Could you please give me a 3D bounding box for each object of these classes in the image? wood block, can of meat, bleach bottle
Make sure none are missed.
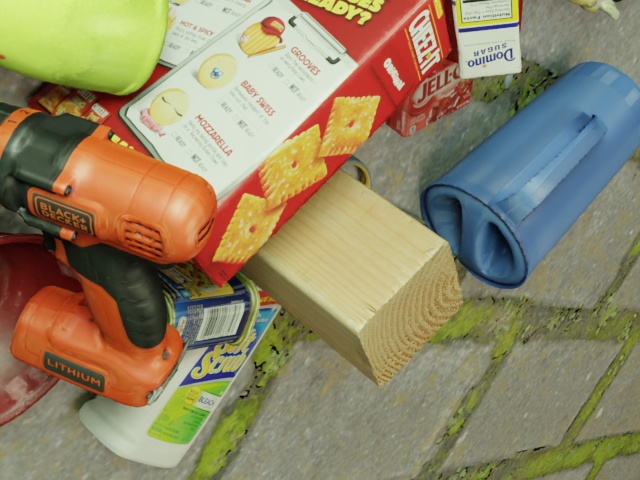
[{"bbox_3d":[-0.005,0.000,0.782,0.090,0.206,0.090,-44,147,-14],"label":"wood block"},{"bbox_3d":[-0.109,0.039,0.789,0.083,0.102,0.057,-5,124,-47],"label":"can of meat"},{"bbox_3d":[-0.087,0.067,0.881,0.251,0.068,0.102,-55,148,0],"label":"bleach bottle"}]

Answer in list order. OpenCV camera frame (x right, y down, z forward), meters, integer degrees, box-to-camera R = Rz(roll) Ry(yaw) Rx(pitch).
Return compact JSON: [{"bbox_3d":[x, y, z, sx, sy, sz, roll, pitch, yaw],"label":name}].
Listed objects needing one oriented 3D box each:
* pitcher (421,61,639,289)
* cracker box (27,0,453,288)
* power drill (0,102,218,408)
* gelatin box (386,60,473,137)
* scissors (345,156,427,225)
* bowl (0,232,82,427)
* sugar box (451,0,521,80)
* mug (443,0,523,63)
[{"bbox_3d":[0.230,-0.076,1.075,0.242,0.149,0.145,-43,133,-21],"label":"pitcher"},{"bbox_3d":[-0.049,-0.101,0.668,0.213,0.164,0.072,-46,150,-10],"label":"cracker box"},{"bbox_3d":[-0.145,0.007,0.589,0.188,0.184,0.057,96,20,-51],"label":"power drill"},{"bbox_3d":[0.100,-0.141,0.943,0.089,0.030,0.073,-30,141,-32],"label":"gelatin box"},{"bbox_3d":[0.038,-0.017,1.000,0.096,0.016,0.201,-50,148,-1],"label":"scissors"},{"bbox_3d":[-0.228,0.052,0.692,0.161,0.055,0.162,-32,143,-29],"label":"bowl"},{"bbox_3d":[0.095,-0.191,0.633,0.176,0.048,0.093,69,19,-51],"label":"sugar box"},{"bbox_3d":[0.129,-0.207,0.870,0.117,0.093,0.081,-59,158,-27],"label":"mug"}]
